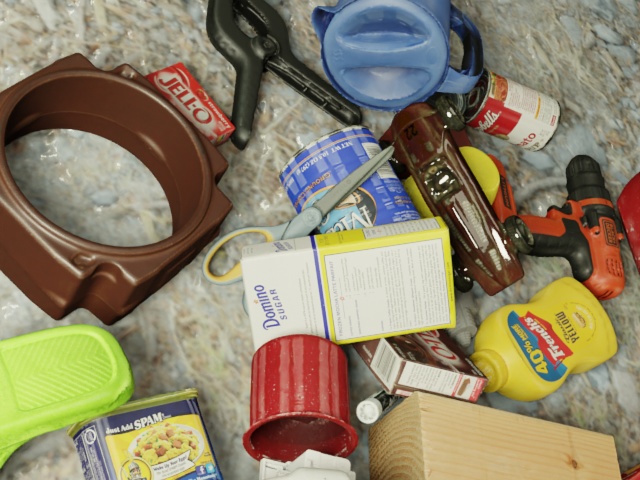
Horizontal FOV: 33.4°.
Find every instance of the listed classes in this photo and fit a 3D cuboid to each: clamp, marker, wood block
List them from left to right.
[{"bbox_3d":[-0.066,-0.185,1.097,0.164,0.036,0.210,-24,77,-42],"label":"clamp"},{"bbox_3d":[0.055,0.138,0.925,0.020,0.020,0.121,52,14,9],"label":"marker"},{"bbox_3d":[0.153,0.208,0.928,0.205,0.090,0.091,16,52,-22],"label":"wood block"}]

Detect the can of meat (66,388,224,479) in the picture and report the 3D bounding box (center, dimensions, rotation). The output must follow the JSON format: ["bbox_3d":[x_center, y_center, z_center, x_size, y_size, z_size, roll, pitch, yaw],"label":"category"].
[{"bbox_3d":[-0.129,0.167,0.804,0.101,0.058,0.084,-8,66,-34],"label":"can of meat"}]

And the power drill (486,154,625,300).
[{"bbox_3d":[0.249,-0.034,1.174,0.187,0.057,0.184,14,54,-24],"label":"power drill"}]

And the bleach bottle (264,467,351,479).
[{"bbox_3d":[-0.061,0.226,0.745,0.250,0.068,0.102,-14,63,-16],"label":"bleach bottle"}]

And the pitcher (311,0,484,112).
[{"bbox_3d":[0.093,-0.252,1.166,0.242,0.145,0.149,-75,144,-50],"label":"pitcher"}]

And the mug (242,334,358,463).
[{"bbox_3d":[-0.010,0.137,0.885,0.117,0.093,0.081,45,32,-42],"label":"mug"}]

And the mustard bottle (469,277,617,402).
[{"bbox_3d":[0.208,0.106,1.053,0.191,0.058,0.096,-20,75,-39],"label":"mustard bottle"}]

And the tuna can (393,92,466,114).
[{"bbox_3d":[0.121,-0.159,1.197,0.086,0.034,0.086,16,52,-22],"label":"tuna can"}]

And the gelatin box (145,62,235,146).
[{"bbox_3d":[-0.136,-0.121,1.014,0.073,0.030,0.089,-31,79,-42],"label":"gelatin box"}]

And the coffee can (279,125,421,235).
[{"bbox_3d":[0.037,-0.022,1.004,0.102,0.103,0.140,-14,68,-37],"label":"coffee can"}]

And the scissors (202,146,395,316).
[{"bbox_3d":[-0.006,0.001,0.946,0.201,0.016,0.096,-25,92,-1],"label":"scissors"}]

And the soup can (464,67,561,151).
[{"bbox_3d":[0.217,-0.149,1.227,0.102,0.069,0.068,19,51,-21],"label":"soup can"}]

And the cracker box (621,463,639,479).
[{"bbox_3d":[0.369,0.278,1.026,0.213,0.072,0.164,-20,71,-38],"label":"cracker box"}]

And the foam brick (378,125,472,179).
[{"bbox_3d":[0.114,-0.101,1.140,0.078,0.053,0.051,-4,62,-34],"label":"foam brick"}]

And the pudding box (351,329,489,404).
[{"bbox_3d":[0.085,0.105,0.954,0.090,0.039,0.113,14,17,-23],"label":"pudding box"}]

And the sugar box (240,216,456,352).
[{"bbox_3d":[0.025,0.040,0.912,0.176,0.093,0.048,-7,18,1],"label":"sugar box"}]

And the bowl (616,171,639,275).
[{"bbox_3d":[0.375,-0.009,1.206,0.162,0.055,0.162,-18,90,-76],"label":"bowl"}]
